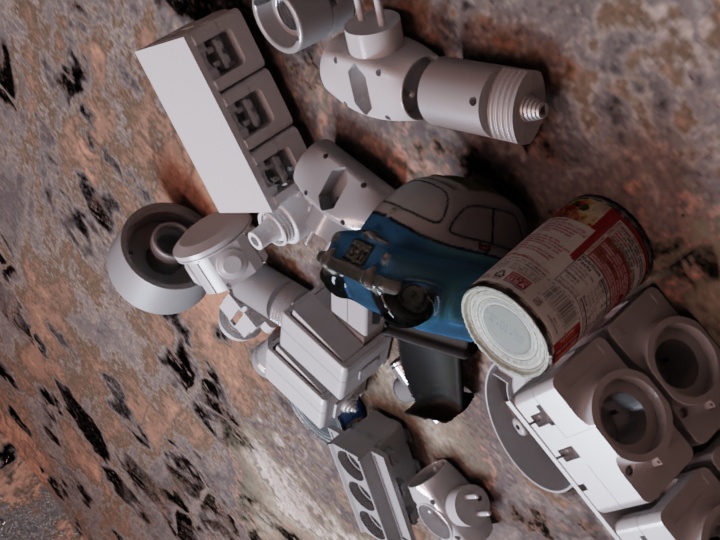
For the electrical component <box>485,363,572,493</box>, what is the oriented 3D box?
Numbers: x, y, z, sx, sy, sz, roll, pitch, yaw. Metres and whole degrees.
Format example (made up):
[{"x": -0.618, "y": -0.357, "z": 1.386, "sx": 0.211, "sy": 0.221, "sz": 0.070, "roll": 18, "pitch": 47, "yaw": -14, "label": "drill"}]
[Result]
[{"x": 0.133, "y": 0.099, "z": 0.764, "sx": 0.099, "sy": 0.064, "sz": 0.099, "roll": 36, "pitch": 148, "yaw": 28, "label": "electrical component"}]

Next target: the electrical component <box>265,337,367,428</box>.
[{"x": -0.036, "y": 0.097, "z": 1.013, "sx": 0.096, "sy": 0.062, "sz": 0.061, "roll": 41, "pitch": 149, "yaw": 21, "label": "electrical component"}]

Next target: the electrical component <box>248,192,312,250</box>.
[{"x": -0.065, "y": -0.040, "z": 0.903, "sx": 0.048, "sy": 0.062, "sz": 0.048, "roll": 37, "pitch": 148, "yaw": 28, "label": "electrical component"}]

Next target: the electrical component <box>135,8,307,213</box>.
[{"x": -0.103, "y": -0.126, "z": 0.863, "sx": 0.089, "sy": 0.062, "sz": 0.150, "roll": 4, "pitch": 125, "yaw": 54, "label": "electrical component"}]

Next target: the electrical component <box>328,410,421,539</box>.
[{"x": 0.022, "y": 0.201, "z": 1.043, "sx": 0.079, "sy": 0.063, "sz": 0.121, "roll": 20, "pitch": 138, "yaw": 45, "label": "electrical component"}]

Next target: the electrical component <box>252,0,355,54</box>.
[{"x": -0.039, "y": -0.178, "z": 0.726, "sx": 0.055, "sy": 0.047, "sz": 0.055, "roll": 36, "pitch": 147, "yaw": 28, "label": "electrical component"}]

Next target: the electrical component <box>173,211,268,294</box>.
[{"x": -0.130, "y": -0.019, "z": 1.004, "sx": 0.080, "sy": 0.080, "sz": 0.051, "roll": 8, "pitch": 134, "yaw": 53, "label": "electrical component"}]

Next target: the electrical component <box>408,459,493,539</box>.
[{"x": 0.091, "y": 0.214, "z": 0.974, "sx": 0.077, "sy": 0.044, "sz": 0.079, "roll": 55, "pitch": 151, "yaw": -4, "label": "electrical component"}]

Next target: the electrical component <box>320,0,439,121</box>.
[{"x": 0.011, "y": -0.142, "z": 0.696, "sx": 0.077, "sy": 0.043, "sz": 0.079, "roll": 25, "pitch": 142, "yaw": 40, "label": "electrical component"}]

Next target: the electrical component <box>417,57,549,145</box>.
[{"x": 0.078, "y": -0.101, "z": 0.643, "sx": 0.081, "sy": 0.043, "sz": 0.043, "roll": 21, "pitch": 138, "yaw": 44, "label": "electrical component"}]

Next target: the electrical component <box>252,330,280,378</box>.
[{"x": -0.085, "y": 0.085, "z": 1.096, "sx": 0.040, "sy": 0.040, "sz": 0.046, "roll": 50, "pitch": 146, "yaw": 6, "label": "electrical component"}]

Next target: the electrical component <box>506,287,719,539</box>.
[{"x": 0.194, "y": 0.115, "z": 0.649, "sx": 0.186, "sy": 0.105, "sz": 0.060, "roll": 51, "pitch": 152, "yaw": 3, "label": "electrical component"}]

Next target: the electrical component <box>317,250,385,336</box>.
[{"x": 0.000, "y": 0.000, "z": 0.847, "sx": 0.077, "sy": 0.066, "sz": 0.047, "roll": 37, "pitch": 147, "yaw": 28, "label": "electrical component"}]

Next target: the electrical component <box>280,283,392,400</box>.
[{"x": -0.026, "y": 0.053, "z": 0.949, "sx": 0.096, "sy": 0.062, "sz": 0.061, "roll": 41, "pitch": 149, "yaw": 21, "label": "electrical component"}]

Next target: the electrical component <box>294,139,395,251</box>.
[{"x": -0.017, "y": -0.046, "z": 0.822, "sx": 0.077, "sy": 0.043, "sz": 0.079, "roll": 39, "pitch": 112, "yaw": 24, "label": "electrical component"}]

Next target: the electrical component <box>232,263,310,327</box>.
[{"x": -0.078, "y": 0.026, "z": 1.014, "sx": 0.081, "sy": 0.043, "sz": 0.043, "roll": 29, "pitch": 144, "yaw": 37, "label": "electrical component"}]

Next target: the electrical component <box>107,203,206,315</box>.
[{"x": -0.194, "y": -0.017, "z": 1.077, "sx": 0.108, "sy": 0.108, "sz": 0.060, "roll": 49, "pitch": 145, "yaw": 7, "label": "electrical component"}]

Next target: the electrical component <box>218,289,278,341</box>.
[{"x": -0.115, "y": 0.043, "z": 1.087, "sx": 0.066, "sy": 0.048, "sz": 0.055, "roll": 50, "pitch": 144, "yaw": 5, "label": "electrical component"}]
